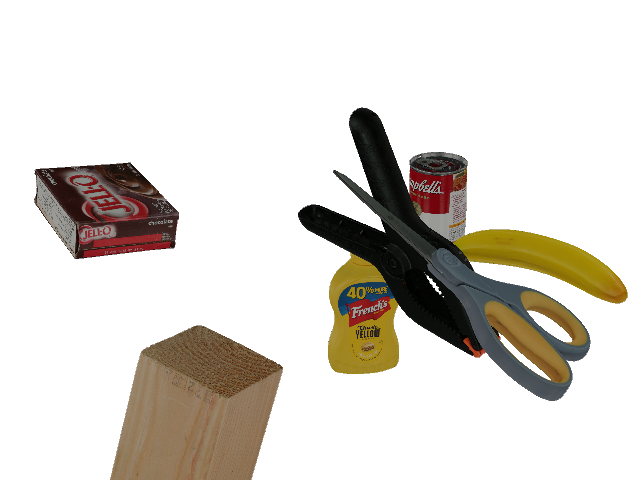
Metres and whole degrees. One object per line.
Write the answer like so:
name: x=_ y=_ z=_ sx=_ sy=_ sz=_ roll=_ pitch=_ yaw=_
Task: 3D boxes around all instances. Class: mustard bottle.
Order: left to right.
mustard bottle: x=0.060 y=0.084 z=1.438 sx=0.096 sy=0.192 sz=0.058 roll=-3 pitch=21 yaw=-8

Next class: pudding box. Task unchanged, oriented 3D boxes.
pudding box: x=-0.184 y=-0.027 z=0.910 sx=0.089 sy=0.039 sz=0.114 roll=-6 pitch=27 yaw=-32

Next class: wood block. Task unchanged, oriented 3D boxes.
wood block: x=-0.114 y=0.189 z=0.898 sx=0.090 sy=0.206 sz=0.090 roll=24 pitch=21 yaw=21

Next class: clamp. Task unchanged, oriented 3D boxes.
clamp: x=0.069 y=0.002 z=0.856 sx=0.036 sy=0.210 sz=0.165 roll=-33 pitch=-21 yaw=-30

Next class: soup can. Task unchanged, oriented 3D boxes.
soup can: x=0.138 y=-0.046 z=1.261 sx=0.068 sy=0.102 sz=0.068 roll=-1 pitch=25 yaw=0

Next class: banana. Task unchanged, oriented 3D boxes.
banana: x=0.217 y=0.022 z=1.078 sx=0.198 sy=0.037 sz=0.069 roll=11 pitch=47 yaw=26

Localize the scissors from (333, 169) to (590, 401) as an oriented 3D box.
scissors: x=0.096 y=0.019 z=0.680 sx=0.096 sy=0.016 sz=0.202 roll=-7 pitch=49 yaw=-43
